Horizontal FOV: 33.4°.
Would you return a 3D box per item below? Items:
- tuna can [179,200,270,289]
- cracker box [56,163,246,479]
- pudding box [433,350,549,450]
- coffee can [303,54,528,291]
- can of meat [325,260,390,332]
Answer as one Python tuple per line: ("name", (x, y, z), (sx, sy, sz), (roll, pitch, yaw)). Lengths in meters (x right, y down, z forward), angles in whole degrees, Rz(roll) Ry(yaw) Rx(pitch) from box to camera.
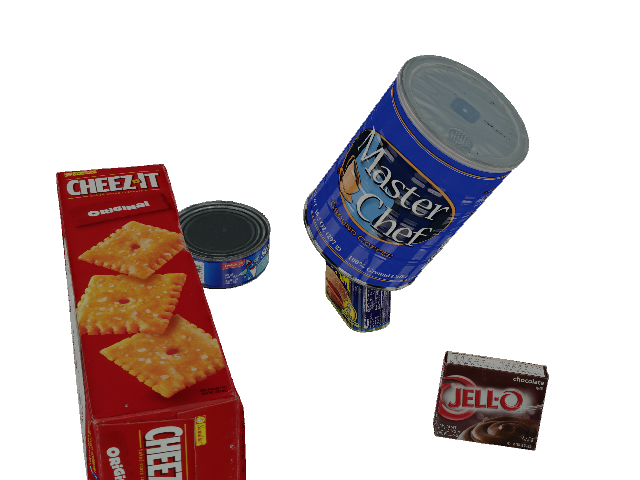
("tuna can", (-0.085, 0.003, 0.901), (0.086, 0.034, 0.086), (2, 35, -1))
("cracker box", (-0.092, 0.080, 0.567), (0.072, 0.164, 0.214), (-7, 34, -13))
("pudding box", (0.184, 0.173, 1.157), (0.113, 0.090, 0.039), (7, 22, 4))
("coffee can", (0.065, -0.046, 0.757), (0.102, 0.103, 0.140), (0, -37, -36))
("can of meat", (0.043, 0.045, 1.224), (0.057, 0.084, 0.102), (-14, 37, -18))
